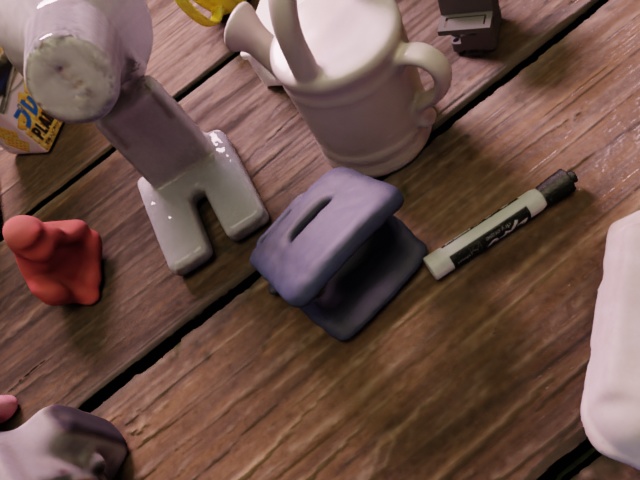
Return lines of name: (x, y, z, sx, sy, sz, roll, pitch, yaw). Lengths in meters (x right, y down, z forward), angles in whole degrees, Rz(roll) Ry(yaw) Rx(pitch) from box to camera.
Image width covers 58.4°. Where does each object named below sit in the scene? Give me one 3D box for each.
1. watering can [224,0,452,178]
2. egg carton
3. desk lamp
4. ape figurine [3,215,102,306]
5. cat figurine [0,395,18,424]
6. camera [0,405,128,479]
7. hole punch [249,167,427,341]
watering can: (0.007, -0.138, 0.420, 0.172, 0.195, 0.101, -5, 61, 21)
egg carton: (0.204, 0.053, 0.305, 0.107, 0.070, 0.150, 7, 66, 27)
desk lamp: (-0.154, -0.110, 0.463, 0.118, 0.214, 0.202, -34, 55, 3)
ape figurine: (-0.238, 0.011, 0.506, 0.075, 0.092, 0.078, 26, 75, 33)
cat figurine: (-0.328, 0.159, 0.446, 0.127, 0.118, 0.067, -28, 55, 7)
camera: (-0.183, 0.199, 0.371, 0.136, 0.101, 0.143, 31, 78, 33)
hole punch: (0.004, 0.001, 0.407, 0.109, 0.091, 0.100, -47, 55, -6)
